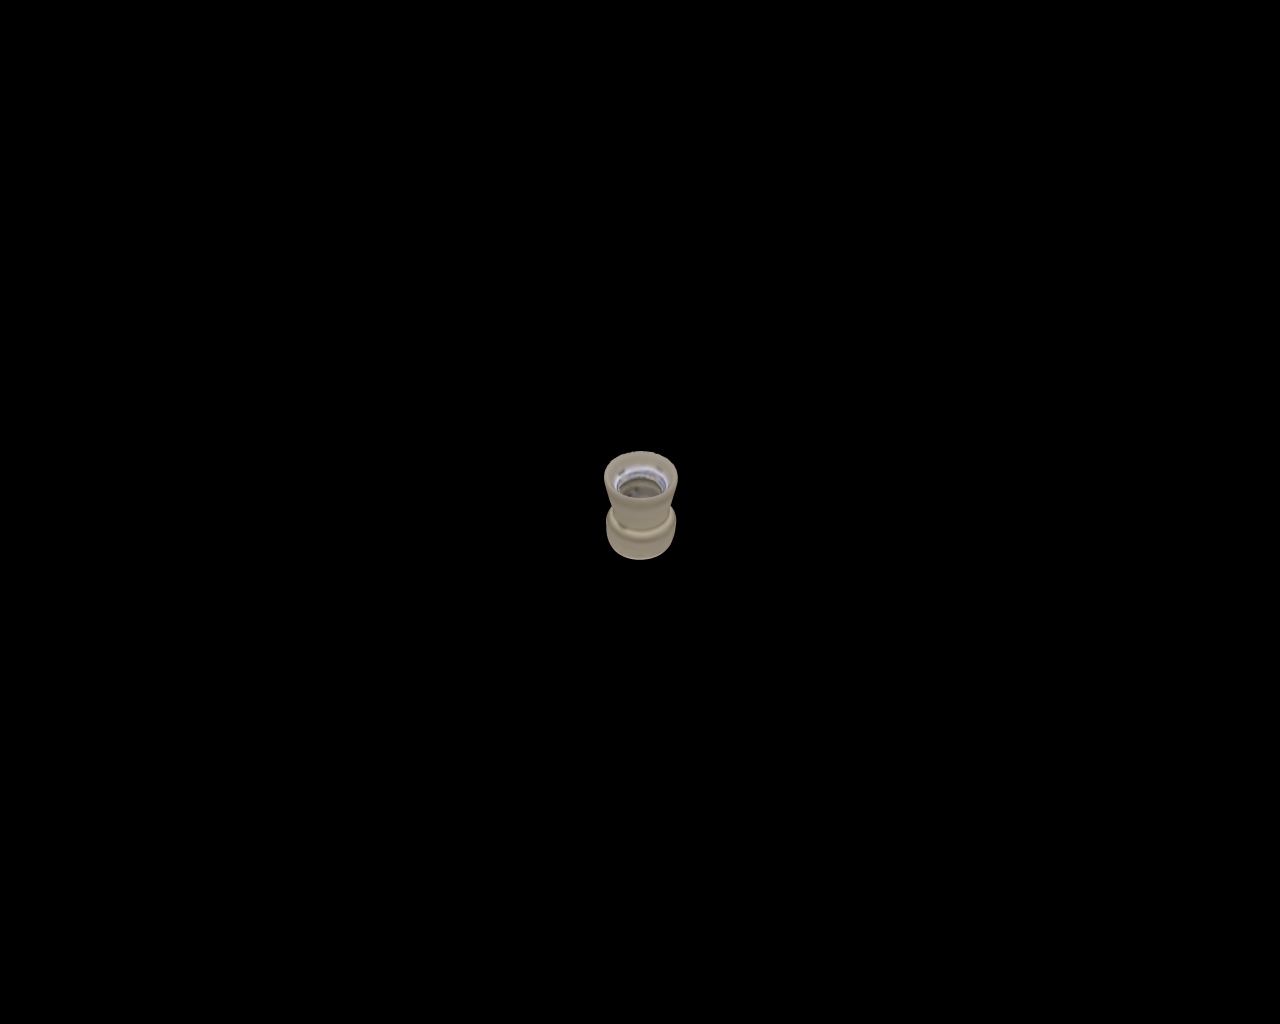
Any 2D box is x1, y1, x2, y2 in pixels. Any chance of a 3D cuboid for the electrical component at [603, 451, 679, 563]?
[{"bbox_3d":[0.001,-0.003,0.650,0.045,0.055,0.045,0,44,0],"label":"electrical component"}]
